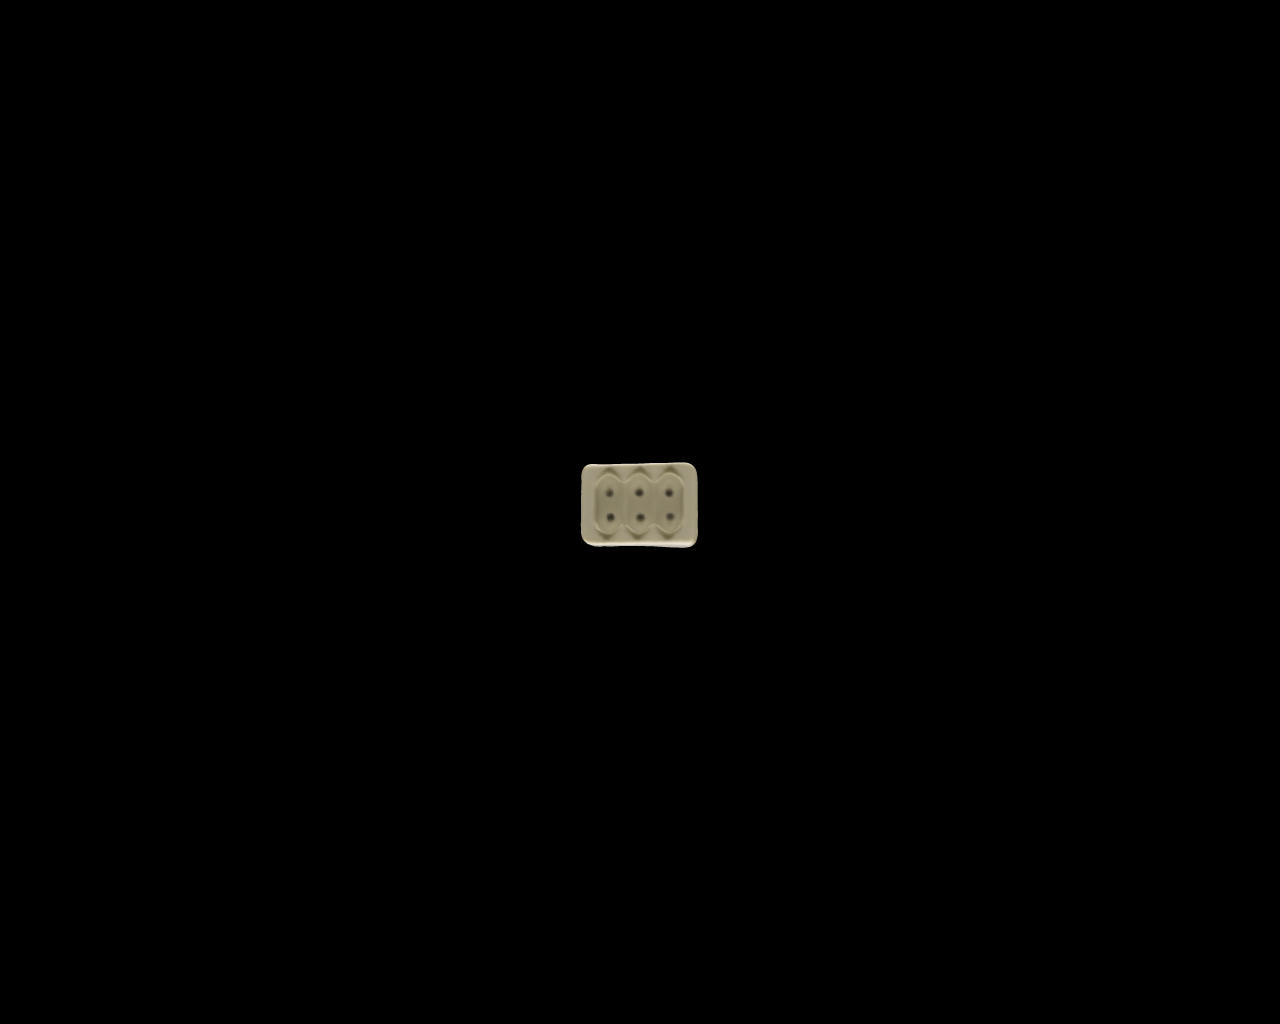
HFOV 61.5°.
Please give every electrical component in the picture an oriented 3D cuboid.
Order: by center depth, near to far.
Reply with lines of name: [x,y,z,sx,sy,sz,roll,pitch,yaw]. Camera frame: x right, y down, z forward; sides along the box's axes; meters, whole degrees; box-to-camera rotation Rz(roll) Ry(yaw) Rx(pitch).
electrical component: [0.001,-0.003,0.650,0.066,0.047,0.076,0,-3,2]
